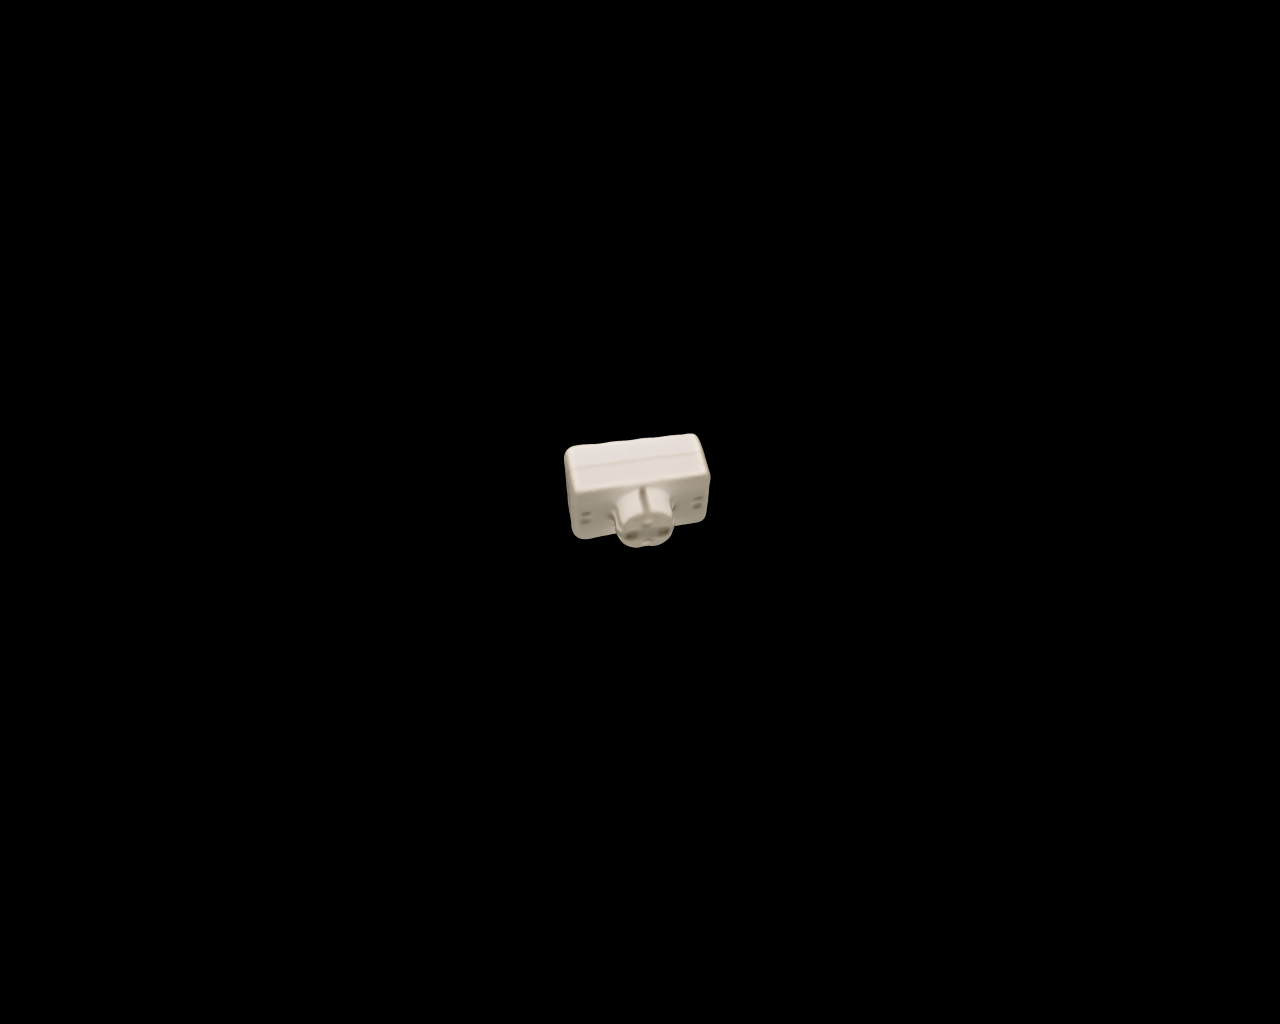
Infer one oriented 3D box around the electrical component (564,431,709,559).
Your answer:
[{"bbox_3d":[0.001,-0.003,0.650,0.083,0.076,0.047,-7,-40,-6],"label":"electrical component"}]
